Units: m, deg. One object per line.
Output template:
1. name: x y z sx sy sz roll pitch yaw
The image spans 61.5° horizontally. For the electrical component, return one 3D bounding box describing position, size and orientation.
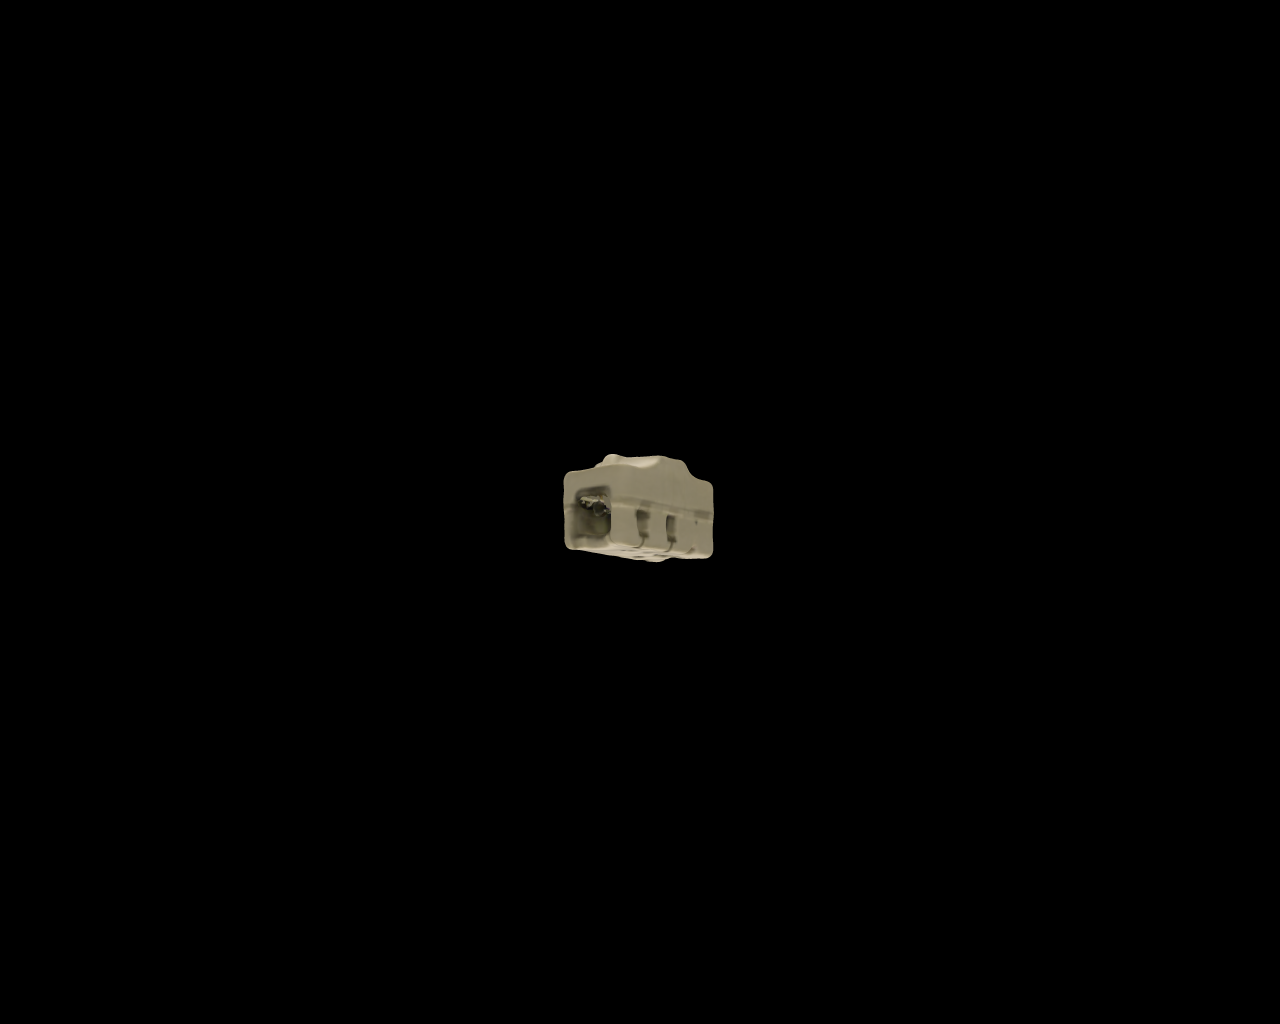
1. electrical component: 0.001 -0.003 0.650 0.050 0.055 0.089 -7 -11 39
